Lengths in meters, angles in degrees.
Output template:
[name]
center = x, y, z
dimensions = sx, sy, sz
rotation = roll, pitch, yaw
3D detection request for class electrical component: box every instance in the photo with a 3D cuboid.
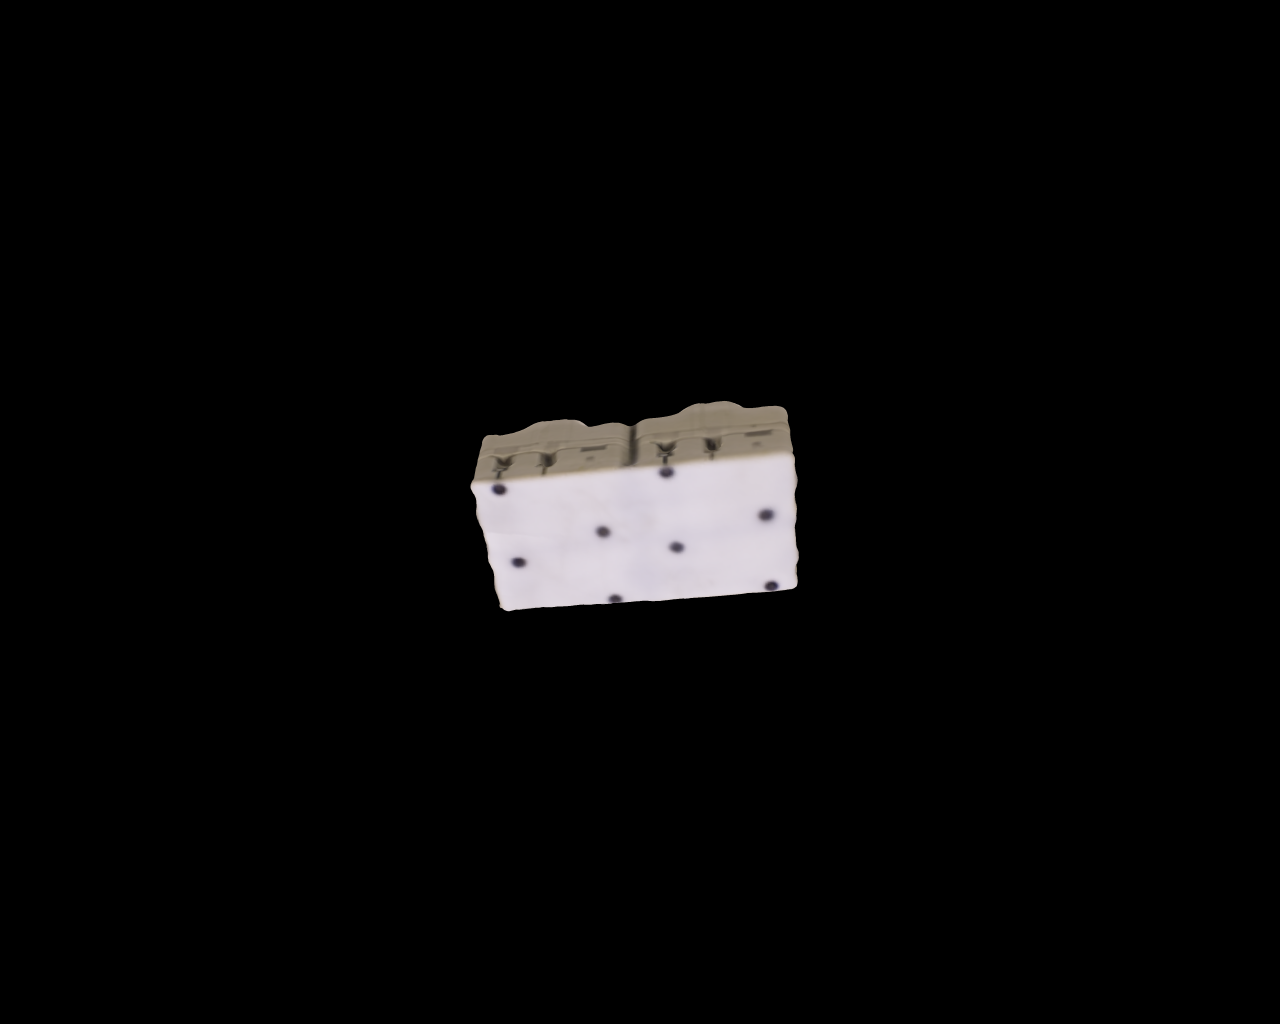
[electrical component]
center = 0.001, -0.003, 0.650
dimensions = 0.186, 0.105, 0.060
rotation = -5, 37, 4
